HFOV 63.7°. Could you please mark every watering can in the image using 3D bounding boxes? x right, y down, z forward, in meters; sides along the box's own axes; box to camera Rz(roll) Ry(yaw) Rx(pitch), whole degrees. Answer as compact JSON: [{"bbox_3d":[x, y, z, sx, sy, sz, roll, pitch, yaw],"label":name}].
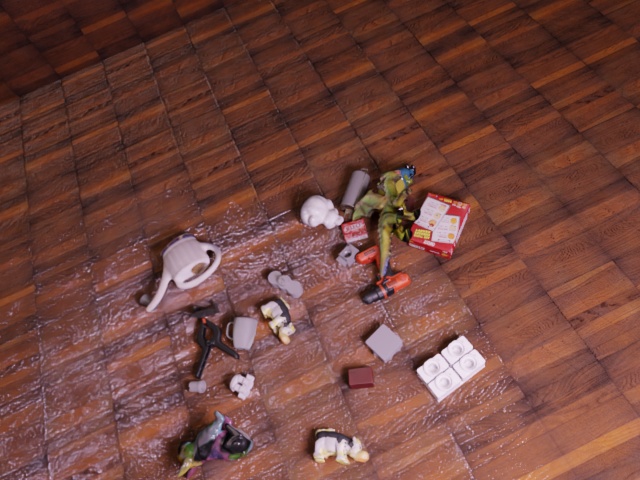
[{"bbox_3d":[-0.549,0.109,1.986,0.350,0.102,0.228,-34,56,-11],"label":"watering can"}]

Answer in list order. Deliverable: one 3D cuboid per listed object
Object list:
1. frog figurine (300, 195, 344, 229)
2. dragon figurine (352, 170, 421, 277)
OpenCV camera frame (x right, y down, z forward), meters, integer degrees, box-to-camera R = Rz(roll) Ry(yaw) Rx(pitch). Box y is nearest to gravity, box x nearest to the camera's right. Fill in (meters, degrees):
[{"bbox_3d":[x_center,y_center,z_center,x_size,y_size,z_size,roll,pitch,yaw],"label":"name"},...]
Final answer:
[{"bbox_3d":[0.006,-0.100,1.984,0.161,0.120,0.139,24,48,37],"label":"frog figurine"},{"bbox_3d":[0.221,-0.082,1.885,0.244,0.120,0.414,15,74,44],"label":"dragon figurine"}]
